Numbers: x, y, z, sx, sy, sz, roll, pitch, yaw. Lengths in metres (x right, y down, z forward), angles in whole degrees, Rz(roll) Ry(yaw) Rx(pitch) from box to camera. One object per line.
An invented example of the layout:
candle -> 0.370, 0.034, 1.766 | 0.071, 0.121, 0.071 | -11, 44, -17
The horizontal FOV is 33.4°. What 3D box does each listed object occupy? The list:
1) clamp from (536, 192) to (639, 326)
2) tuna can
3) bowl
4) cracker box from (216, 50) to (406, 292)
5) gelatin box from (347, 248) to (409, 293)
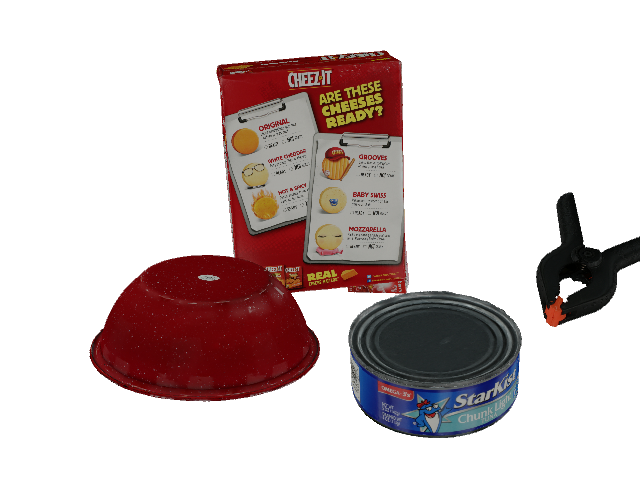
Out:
clamp -> 0.265, 0.017, 1.095 | 0.120, 0.039, 0.171 | 28, 51, 32
tuna can -> 0.057, 0.061, 0.537 | 0.086, 0.034, 0.086 | -3, 28, 1
bowl -> -0.079, 0.051, 0.744 | 0.162, 0.055, 0.162 | 2, 19, -1
cracker box -> -0.007, -0.062, 0.998 | 0.164, 0.214, 0.072 | -6, 20, -7
gelatin box -> 0.066, 0.020, 1.290 | 0.073, 0.089, 0.030 | 1, 29, 16
